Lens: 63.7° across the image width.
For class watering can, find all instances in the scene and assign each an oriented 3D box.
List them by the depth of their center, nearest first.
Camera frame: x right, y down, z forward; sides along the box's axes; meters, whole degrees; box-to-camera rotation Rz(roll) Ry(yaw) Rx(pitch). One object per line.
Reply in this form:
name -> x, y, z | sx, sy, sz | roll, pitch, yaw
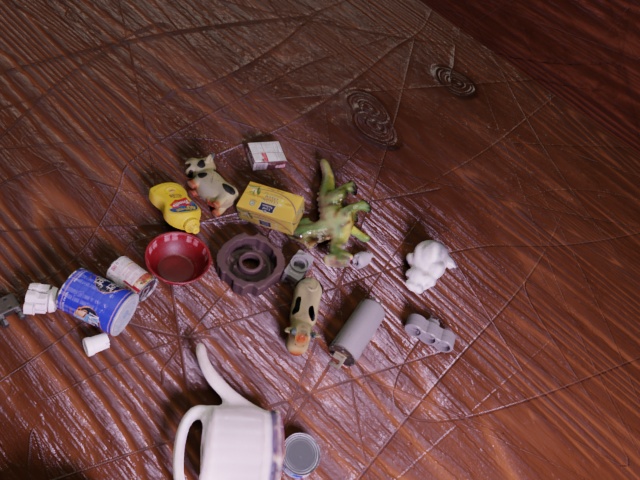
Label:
watering can -> -0.181, 0.383, 1.070 | 0.224, 0.101, 0.356 | 9, 52, -14

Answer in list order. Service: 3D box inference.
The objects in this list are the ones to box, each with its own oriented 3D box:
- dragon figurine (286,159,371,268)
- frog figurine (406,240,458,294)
dragon figurine -> 0.005, -0.076, 1.509 | 0.244, 0.119, 0.418 | -18, 52, -21
frog figurine -> 0.297, 0.075, 1.479 | 0.161, 0.120, 0.139 | -28, 33, -25
